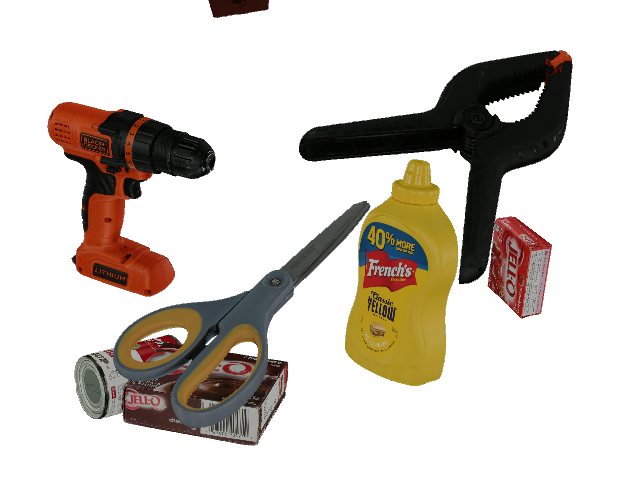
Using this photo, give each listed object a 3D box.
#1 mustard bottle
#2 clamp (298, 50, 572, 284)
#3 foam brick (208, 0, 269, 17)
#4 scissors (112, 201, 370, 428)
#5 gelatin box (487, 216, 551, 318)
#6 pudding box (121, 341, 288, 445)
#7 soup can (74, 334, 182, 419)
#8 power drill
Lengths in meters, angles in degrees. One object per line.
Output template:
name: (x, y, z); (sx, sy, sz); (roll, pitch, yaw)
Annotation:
mustard bottle: (0.074, 0.024, 0.935); (0.058, 0.192, 0.096); (-9, 22, -42)
clamp: (0.113, -0.066, 0.755); (0.209, 0.165, 0.036); (-31, -30, -20)
foam brick: (-0.078, -0.246, 0.950); (0.053, 0.051, 0.078); (-8, -40, 6)
scissors: (-0.047, 0.030, 0.624); (0.096, 0.016, 0.201); (10, 41, 18)
gelatin box: (0.216, 0.028, 1.169); (0.030, 0.089, 0.073); (-10, 30, -20)
pudding box: (-0.091, 0.121, 0.858); (0.113, 0.039, 0.090); (10, 20, 10)
soup can: (-0.195, 0.141, 1.108); (0.102, 0.068, 0.069); (-11, 7, -39)
power drill: (-0.187, -0.040, 1.078); (0.185, 0.188, 0.057); (17, 32, 23)
